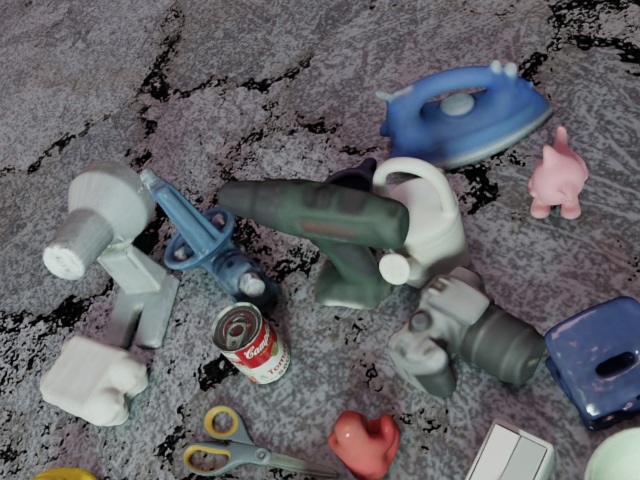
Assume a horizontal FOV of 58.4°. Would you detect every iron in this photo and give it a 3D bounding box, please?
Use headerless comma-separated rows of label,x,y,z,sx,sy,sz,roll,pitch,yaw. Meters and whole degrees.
iron,0.208,-0.199,0.837,0.258,0.142,0.118,-17,49,10

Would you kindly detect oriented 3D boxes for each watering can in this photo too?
watering can,0.122,-0.022,0.700,0.100,0.195,0.173,-11,51,15

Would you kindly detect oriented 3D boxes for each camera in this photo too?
camera,0.167,0.110,0.640,0.136,0.101,0.143,30,70,37

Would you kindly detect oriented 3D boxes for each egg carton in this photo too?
egg carton,-0.314,0.194,0.799,0.149,0.070,0.107,10,59,29

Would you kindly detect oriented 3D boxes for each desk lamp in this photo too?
desk lamp,-0.296,0.022,0.829,0.117,0.214,0.203,-8,51,17

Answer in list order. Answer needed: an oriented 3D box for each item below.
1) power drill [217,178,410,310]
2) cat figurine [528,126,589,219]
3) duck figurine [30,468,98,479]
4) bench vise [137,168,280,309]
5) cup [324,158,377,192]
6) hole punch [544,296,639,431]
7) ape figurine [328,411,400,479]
power drill,0.007,0.003,0.720,0.228,0.209,0.075,2,55,24
cat figurine,0.301,-0.086,0.725,0.067,0.118,0.128,5,56,26
duck figurine,-0.323,0.313,0.699,0.104,0.086,0.077,21,65,34
bench vise,-0.147,-0.006,0.784,0.206,0.220,0.121,15,62,32
cup,0.056,-0.050,0.816,0.091,0.095,0.118,16,62,32
hole punch,0.296,0.125,0.581,0.108,0.091,0.101,-26,48,3
ape figurine,0.043,0.214,0.618,0.077,0.092,0.076,-5,53,20
